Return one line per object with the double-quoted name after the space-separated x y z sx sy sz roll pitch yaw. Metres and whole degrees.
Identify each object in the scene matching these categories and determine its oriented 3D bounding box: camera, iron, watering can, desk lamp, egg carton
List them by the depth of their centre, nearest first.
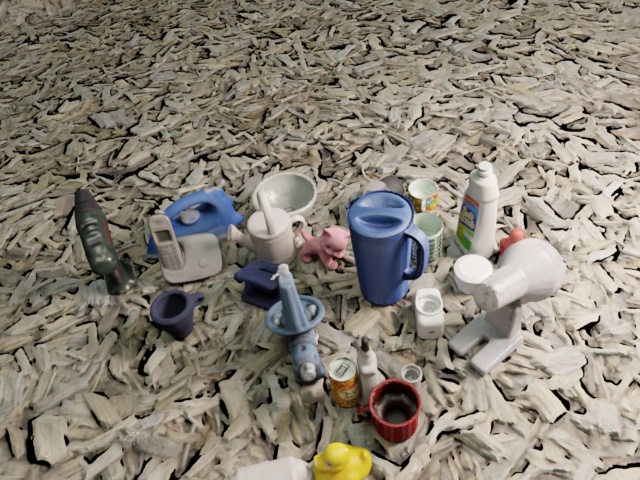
-0.083 0.430 0.967 0.150 0.069 0.107 -13 47 -3 "egg carton"
0.353 0.121 1.088 0.203 0.214 0.117 -35 51 -22 "desk lamp"
-0.123 -0.026 1.314 0.173 0.194 0.100 -33 50 -20 "watering can"
0.159 -0.099 1.402 0.142 0.101 0.137 27 57 30 "camera"
-0.325 -0.052 1.408 0.258 0.142 0.118 -26 48 -15 "iron"

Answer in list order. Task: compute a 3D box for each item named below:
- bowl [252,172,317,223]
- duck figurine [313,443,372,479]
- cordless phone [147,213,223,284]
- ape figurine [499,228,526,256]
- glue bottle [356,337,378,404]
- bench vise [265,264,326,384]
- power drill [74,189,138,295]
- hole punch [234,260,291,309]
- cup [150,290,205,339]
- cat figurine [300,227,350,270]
-0.086 -0.093 1.454 0.167 0.075 0.167 -4 47 5 "bowl"
0.036 0.379 0.985 0.104 0.086 0.077 -13 47 -3 "duck figurine"
-0.310 0.009 1.318 0.147 0.185 0.094 -13 46 -3 "cordless phone"
0.433 0.011 1.262 0.077 0.092 0.076 30 58 31 "ape figurine"
0.087 0.232 1.054 0.037 0.173 0.078 -9 46 1 "glue bottle"
-0.034 0.160 1.109 0.122 0.220 0.206 -27 49 -16 "bench vise"
-0.499 0.018 1.323 0.076 0.209 0.229 -24 48 -12 "power drill"
-0.126 0.086 1.281 0.108 0.091 0.101 15 51 22 "hole punch"
-0.296 0.162 1.235 0.118 0.095 0.091 -26 49 -15 "cup"
0.012 0.005 1.317 0.127 0.118 0.067 14 51 21 "cat figurine"
